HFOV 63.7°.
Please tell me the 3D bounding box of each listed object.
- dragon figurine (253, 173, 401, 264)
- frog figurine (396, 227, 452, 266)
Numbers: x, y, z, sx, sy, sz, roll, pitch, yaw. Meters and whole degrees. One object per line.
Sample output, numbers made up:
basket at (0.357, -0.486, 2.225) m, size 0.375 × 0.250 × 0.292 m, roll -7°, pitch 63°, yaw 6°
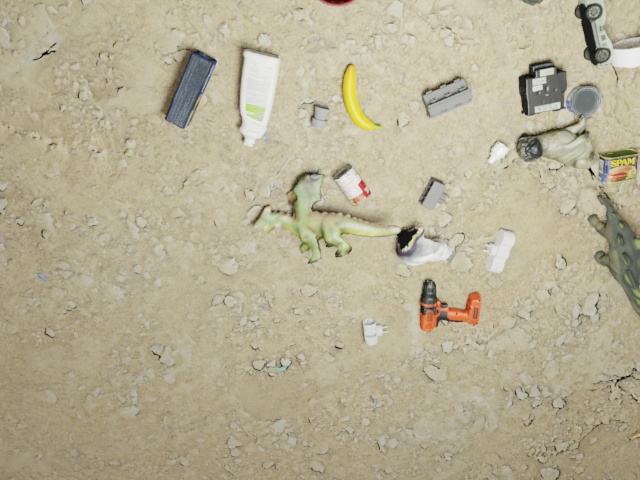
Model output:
dragon figurine at (0.004, -0.074, 1.479) m, size 0.408 × 0.124 × 0.240 m, roll -17°, pitch 105°, yaw 16°
frog figurine at (0.313, 0.036, 1.546) m, size 0.158 × 0.125 × 0.135 m, roll 34°, pitch 140°, yaw -23°
